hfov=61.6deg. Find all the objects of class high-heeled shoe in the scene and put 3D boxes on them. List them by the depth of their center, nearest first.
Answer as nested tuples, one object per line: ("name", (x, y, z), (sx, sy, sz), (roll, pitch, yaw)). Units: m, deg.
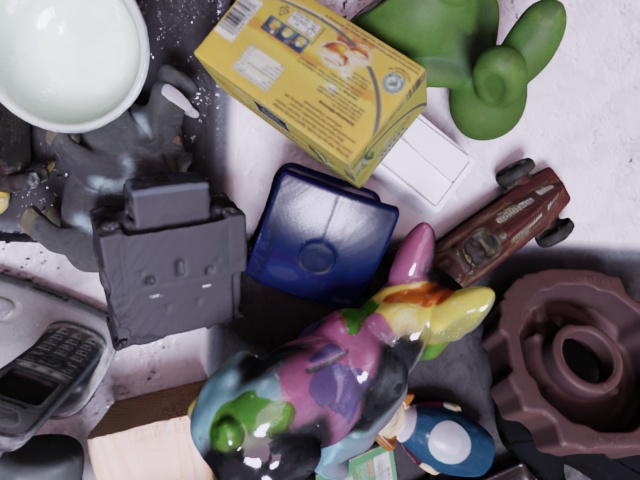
("high-heeled shoe", (0.290, 0.183, 0.540), (0.249, 0.086, 0.145), (-7, 62, -24))

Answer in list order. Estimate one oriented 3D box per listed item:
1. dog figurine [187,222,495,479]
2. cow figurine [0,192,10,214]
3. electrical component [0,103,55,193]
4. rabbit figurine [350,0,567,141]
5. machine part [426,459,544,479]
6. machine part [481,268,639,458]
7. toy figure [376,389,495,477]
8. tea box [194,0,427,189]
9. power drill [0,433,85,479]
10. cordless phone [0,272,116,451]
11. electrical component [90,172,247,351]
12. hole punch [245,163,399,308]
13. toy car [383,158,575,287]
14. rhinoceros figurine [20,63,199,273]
("dog figurine", (0.025, 0.088, 0.416), (0.219, 0.191, 0.109), (-51, 57, 18))
("cow figurine", (-0.339, -0.010, 0.424), (0.167, 0.098, 0.068), (-37, 92, -10))
("electrical component", (-0.256, -0.091, 0.442), (0.045, 0.078, 0.102), (-3, 81, 6))
("rabbit figurine", (0.131, -0.163, 0.464), (0.121, 0.159, 0.170), (-49, 112, -13))
("machine part", (0.154, 0.255, 0.526), (0.139, 0.039, 0.084), (-19, 89, -5))
("machine part", (0.235, 0.109, 0.488), (0.179, 0.056, 0.179), (4, 61, -7))
("toy figure", (0.087, 0.173, 0.507), (0.154, 0.057, 0.064), (24, 51, -6))
("tea box", (-0.006, -0.133, 0.448), (0.170, 0.068, 0.098), (40, 89, 15))
("power drill", (-0.165, 0.266, 0.384), (0.208, 0.086, 0.231), (11, 95, 17))
("cordless phone", (-0.243, 0.094, 0.396), (0.146, 0.184, 0.088), (23, 93, -8))
("electrical component", (-0.120, 0.013, 0.434), (0.115, 0.058, 0.134), (-13, 120, -27))
("hole punch", (-0.001, -0.001, 0.473), (0.142, 0.092, 0.115), (17, 94, -11))
("toy car", (0.155, 0.002, 0.510), (0.202, 0.053, 0.089), (-34, 93, -4))
("rhinoceros figurine", (-0.169, -0.063, 0.456), (0.112, 0.073, 0.190), (25, 89, -6))
